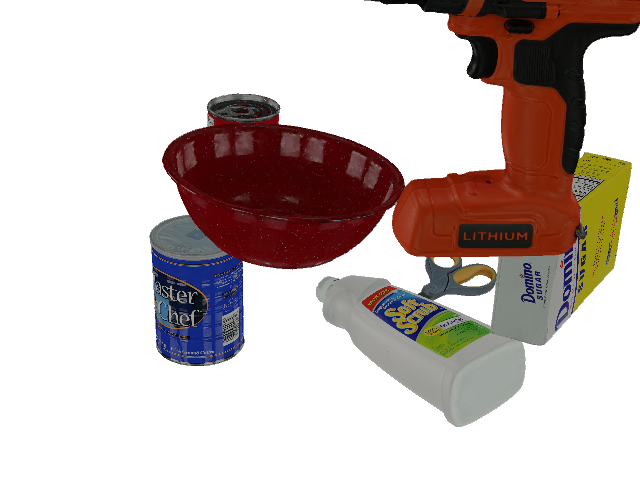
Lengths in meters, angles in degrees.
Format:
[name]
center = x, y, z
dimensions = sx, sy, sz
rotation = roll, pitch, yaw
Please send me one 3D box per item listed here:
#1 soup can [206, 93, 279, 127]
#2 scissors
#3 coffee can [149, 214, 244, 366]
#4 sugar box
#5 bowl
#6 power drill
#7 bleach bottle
[soup can]
center = -0.075, -0.080, 1.013
dimensions = 0.068, 0.102, 0.068
rotation = 3, 27, -2
[scissors]
center = 0.122, 0.048, 1.252
dimensions = 0.201, 0.016, 0.096
rotation = -11, 40, -35
[coffee can]
center = -0.137, 0.055, 1.199
dimensions = 0.103, 0.140, 0.103
rotation = 1, 27, -1
[sugar box]
center = 0.179, 0.002, 0.777
dimensions = 0.048, 0.093, 0.176
rotation = 13, 24, 25
[bowl]
center = -0.026, -0.026, 0.718
dimensions = 0.162, 0.055, 0.162
rotation = 6, 25, -3
[power drill]
center = 0.084, -0.081, 0.567
dimensions = 0.184, 0.188, 0.057
rotation = 1, 34, -5
[bleach bottle]
center = 0.078, 0.092, 1.054
dimensions = 0.102, 0.068, 0.251
rotation = -23, 31, -32
